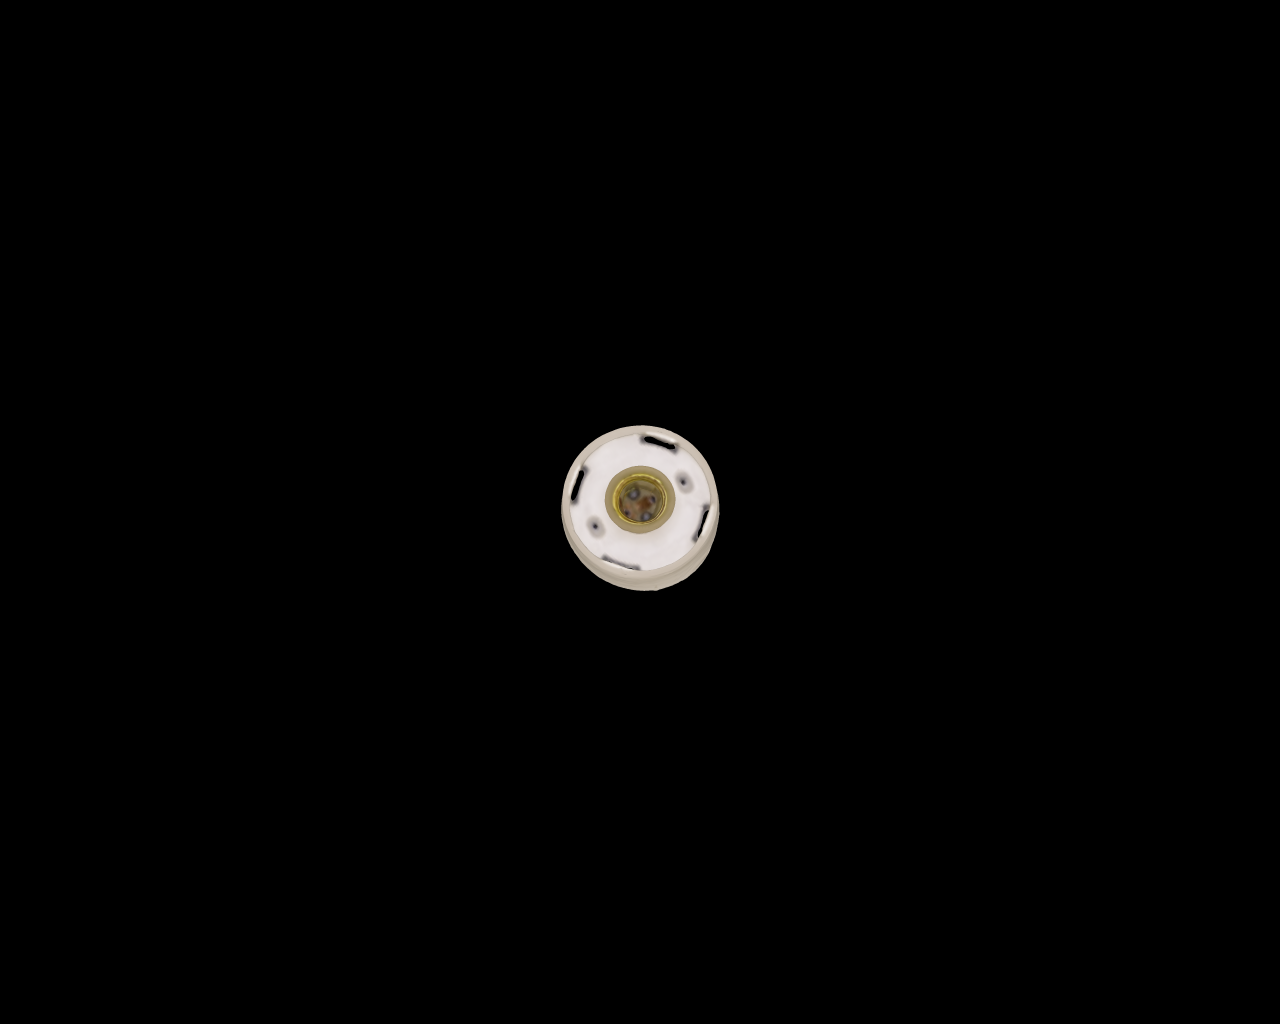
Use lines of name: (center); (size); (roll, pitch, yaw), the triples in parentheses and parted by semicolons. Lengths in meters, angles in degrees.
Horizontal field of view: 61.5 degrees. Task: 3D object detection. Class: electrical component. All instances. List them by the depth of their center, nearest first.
electrical component: (0.001, -0.003, 0.650); (0.099, 0.099, 0.064); (0, -9, 0)
